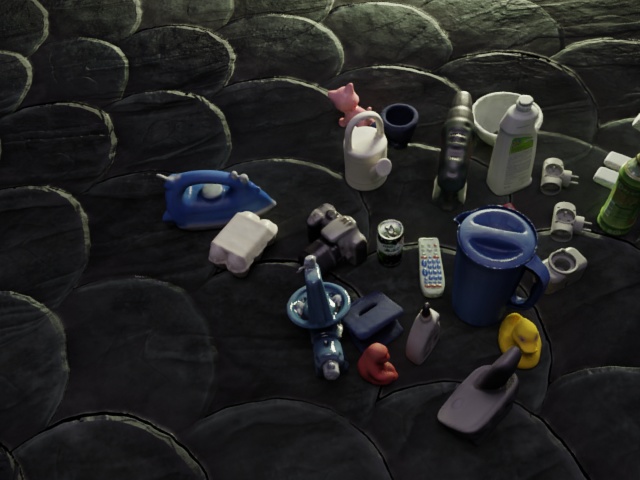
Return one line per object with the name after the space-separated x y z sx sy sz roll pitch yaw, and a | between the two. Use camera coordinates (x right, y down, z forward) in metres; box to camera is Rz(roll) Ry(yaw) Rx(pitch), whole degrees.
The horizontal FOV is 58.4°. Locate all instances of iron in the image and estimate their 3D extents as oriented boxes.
-0.237 -0.111 1.297 0.258 0.142 0.118 -6 54 2 | iron

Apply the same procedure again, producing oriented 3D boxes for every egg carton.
-0.168 0.007 1.249 0.107 0.069 0.150 24 60 22 | egg carton

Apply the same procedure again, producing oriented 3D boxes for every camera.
0.011 0.004 1.212 0.137 0.101 0.142 -37 59 -19 | camera

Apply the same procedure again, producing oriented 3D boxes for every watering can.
0.108 -0.206 1.296 0.172 0.194 0.101 36 65 27 | watering can

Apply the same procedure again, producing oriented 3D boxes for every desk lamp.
0.714 -0.177 1.198 0.202 0.214 0.118 30 63 25 | desk lamp

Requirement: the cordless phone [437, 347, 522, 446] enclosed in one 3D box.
0.272 0.251 0.954 0.094 0.185 0.148 35 65 27 | cordless phone

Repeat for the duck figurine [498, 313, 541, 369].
0.374 0.176 1.059 0.077 0.086 0.104 -8 54 1 | duck figurine

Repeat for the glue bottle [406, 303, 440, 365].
0.189 0.159 1.036 0.037 0.173 0.078 31 63 25 | glue bottle

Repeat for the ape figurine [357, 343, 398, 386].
0.106 0.221 1.051 0.076 0.092 0.078 0 54 6 | ape figurine

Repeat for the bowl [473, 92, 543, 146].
0.444 -0.277 1.385 0.167 0.075 0.167 -3 54 4 | bowl

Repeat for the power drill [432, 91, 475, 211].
0.291 -0.175 1.245 0.075 0.209 0.229 7 55 11 | power drill

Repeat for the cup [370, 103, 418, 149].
0.179 -0.264 1.392 0.118 0.095 0.091 -18 54 -7 | cup

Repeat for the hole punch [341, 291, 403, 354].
0.095 0.152 1.103 0.109 0.091 0.101 -31 57 -16 | hole punch

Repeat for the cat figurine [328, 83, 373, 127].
0.082 -0.335 1.439 0.127 0.118 0.067 36 65 27 | cat figurine

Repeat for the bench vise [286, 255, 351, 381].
0.013 0.138 1.042 0.121 0.220 0.207 -26 56 -12 | bench vise
